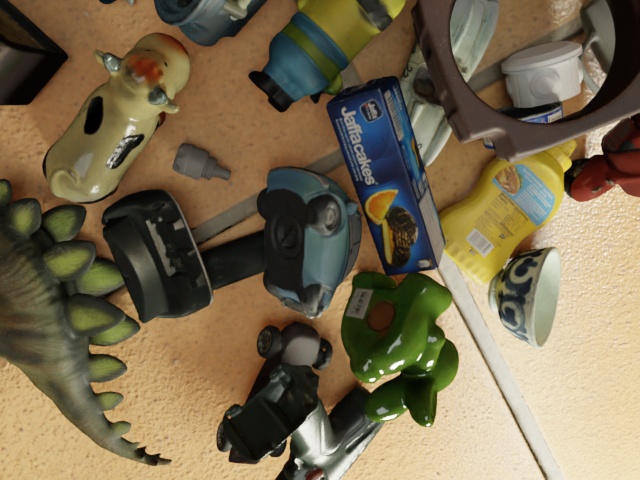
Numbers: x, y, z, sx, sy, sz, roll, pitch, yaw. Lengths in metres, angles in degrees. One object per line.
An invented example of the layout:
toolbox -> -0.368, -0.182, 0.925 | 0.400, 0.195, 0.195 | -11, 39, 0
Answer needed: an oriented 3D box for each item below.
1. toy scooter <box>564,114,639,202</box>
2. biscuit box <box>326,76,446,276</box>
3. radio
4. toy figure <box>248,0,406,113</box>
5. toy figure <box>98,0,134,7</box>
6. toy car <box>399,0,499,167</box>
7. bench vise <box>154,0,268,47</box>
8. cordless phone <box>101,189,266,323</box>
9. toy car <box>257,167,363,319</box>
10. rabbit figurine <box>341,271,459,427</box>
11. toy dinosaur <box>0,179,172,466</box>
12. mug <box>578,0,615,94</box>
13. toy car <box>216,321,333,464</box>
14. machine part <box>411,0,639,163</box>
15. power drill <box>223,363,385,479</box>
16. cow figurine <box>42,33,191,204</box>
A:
toy scooter -> 0.366, -0.099, 0.586 | 0.184, 0.135, 0.075 | -38, 104, 4
biscuit box -> 0.073, -0.063, 0.559 | 0.063, 0.059, 0.202 | -10, 114, 27
radio -> -0.359, -0.222, 0.478 | 0.229, 0.131, 0.073 | 41, 99, -15
toy figure -> 0.011, -0.206, 0.542 | 0.180, 0.089, 0.082 | -47, 145, 3
toy figure -> -0.182, -0.301, 0.515 | 0.064, 0.057, 0.154 | 40, 103, 24
toy car -> 0.126, -0.179, 0.579 | 0.073, 0.056, 0.201 | 19, 103, -11
bench vise -> -0.095, -0.261, 0.446 | 0.240, 0.224, 0.129 | 9, 72, -44
cordless phone -> -0.134, 0.002, 0.603 | 0.184, 0.089, 0.146 | -21, 107, -11
toy car -> -0.001, -0.002, 0.591 | 0.103, 0.109, 0.161 | -13, 107, -41
rabbit figurine -> 0.112, 0.133, 0.622 | 0.170, 0.121, 0.159 | 40, 54, -37
toy dinosaur -> -0.311, 0.084, 0.587 | 0.199, 0.105, 0.470 | -18, 111, -4
mug -> 0.325, -0.218, 0.582 | 0.109, 0.081, 0.107 | -36, 95, 10
toy car -> -0.060, 0.190, 0.666 | 0.089, 0.053, 0.202 | 17, 106, -31
machine part -> 0.200, -0.188, 0.494 | 0.201, 0.087, 0.201 | -22, 93, 10
power drill -> -0.028, 0.248, 0.624 | 0.232, 0.086, 0.207 | -41, 131, -12
cow figurine -> -0.199, -0.119, 0.527 | 0.085, 0.127, 0.195 | 38, 101, -18
